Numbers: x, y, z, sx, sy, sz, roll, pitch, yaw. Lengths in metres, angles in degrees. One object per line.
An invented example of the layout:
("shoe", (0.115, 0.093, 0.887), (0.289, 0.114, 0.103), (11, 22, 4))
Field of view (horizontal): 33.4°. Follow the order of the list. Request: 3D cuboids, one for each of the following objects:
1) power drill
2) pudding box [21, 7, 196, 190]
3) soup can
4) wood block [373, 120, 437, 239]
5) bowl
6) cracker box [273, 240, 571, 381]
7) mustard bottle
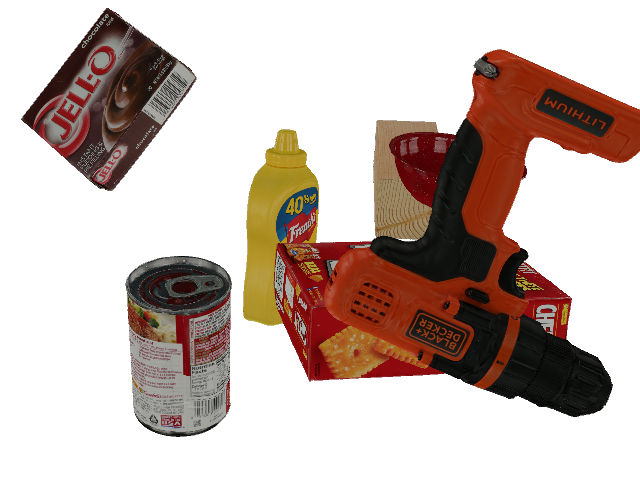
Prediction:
("power drill", (0.118, -0.001, 0.618), (0.184, 0.188, 0.057), (23, 13, -9))
("pudding box", (-0.162, -0.108, 0.815), (0.090, 0.113, 0.039), (38, -1, 27))
("soup can", (-0.093, 0.071, 0.711), (0.068, 0.102, 0.068), (2, 29, -1))
("wood block", (0.122, -0.088, 1.497), (0.091, 0.090, 0.206), (3, 29, 0))
("bowl", (0.154, -0.074, 1.239), (0.162, 0.055, 0.162), (8, 25, -4))
("cracker box", (0.078, 0.055, 0.905), (0.213, 0.072, 0.164), (-1, 17, -12))
("mustard bottle", (-0.038, -0.017, 1.080), (0.058, 0.192, 0.096), (12, 19, 31))
